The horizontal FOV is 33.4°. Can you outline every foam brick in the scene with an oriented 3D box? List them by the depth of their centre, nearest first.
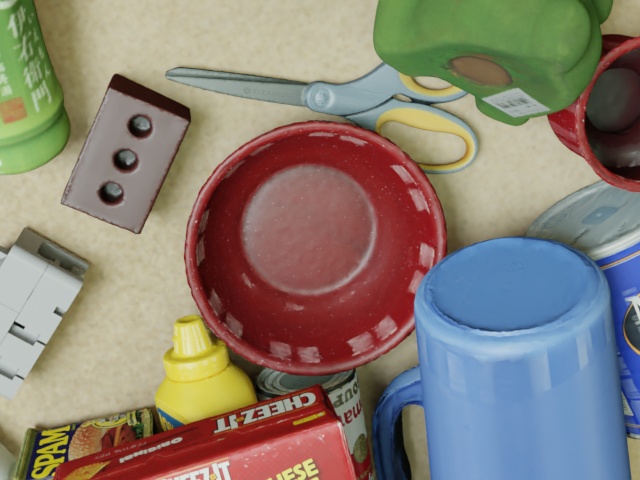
[{"bbox_3d":[-0.116,-0.053,0.646,0.053,0.051,0.078,22,101,-12],"label":"foam brick"}]

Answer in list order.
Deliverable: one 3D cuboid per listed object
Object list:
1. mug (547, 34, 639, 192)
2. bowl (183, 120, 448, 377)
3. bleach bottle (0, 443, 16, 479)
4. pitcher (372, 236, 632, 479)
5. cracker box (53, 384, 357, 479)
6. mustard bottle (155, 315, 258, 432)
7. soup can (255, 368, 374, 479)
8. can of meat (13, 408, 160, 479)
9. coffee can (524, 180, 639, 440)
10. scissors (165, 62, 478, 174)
[{"bbox_3d":[0.195,-0.093,0.654,0.093,0.081,0.117,32,100,-14],"label":"mug"},{"bbox_3d":[-0.004,0.001,0.671,0.162,0.055,0.162,-2,106,-6],"label":"bowl"},{"bbox_3d":[-0.312,0.091,0.660,0.102,0.068,0.250,-42,103,5],"label":"bleach bottle"},{"bbox_3d":[0.115,0.122,0.653,0.149,0.145,0.243,-18,123,-8],"label":"pitcher"},{"bbox_3d":[-0.044,0.210,0.616,0.164,0.072,0.214,-16,105,-6],"label":"cracker box"},{"bbox_3d":[-0.065,0.139,0.682,0.058,0.096,0.191,-18,108,-29],"label":"mustard bottle"},{"bbox_3d":[-0.002,0.133,0.701,0.068,0.068,0.102,-10,106,-4],"label":"soup can"},{"bbox_3d":[-0.142,0.151,0.675,0.084,0.102,0.057,-11,106,-5],"label":"can of meat"},{"bbox_3d":[0.205,0.041,0.681,0.103,0.103,0.140,-29,107,2],"label":"coffee can"},{"bbox_3d":[0.015,-0.104,0.665,0.201,0.016,0.096,23,100,-12],"label":"scissors"}]
